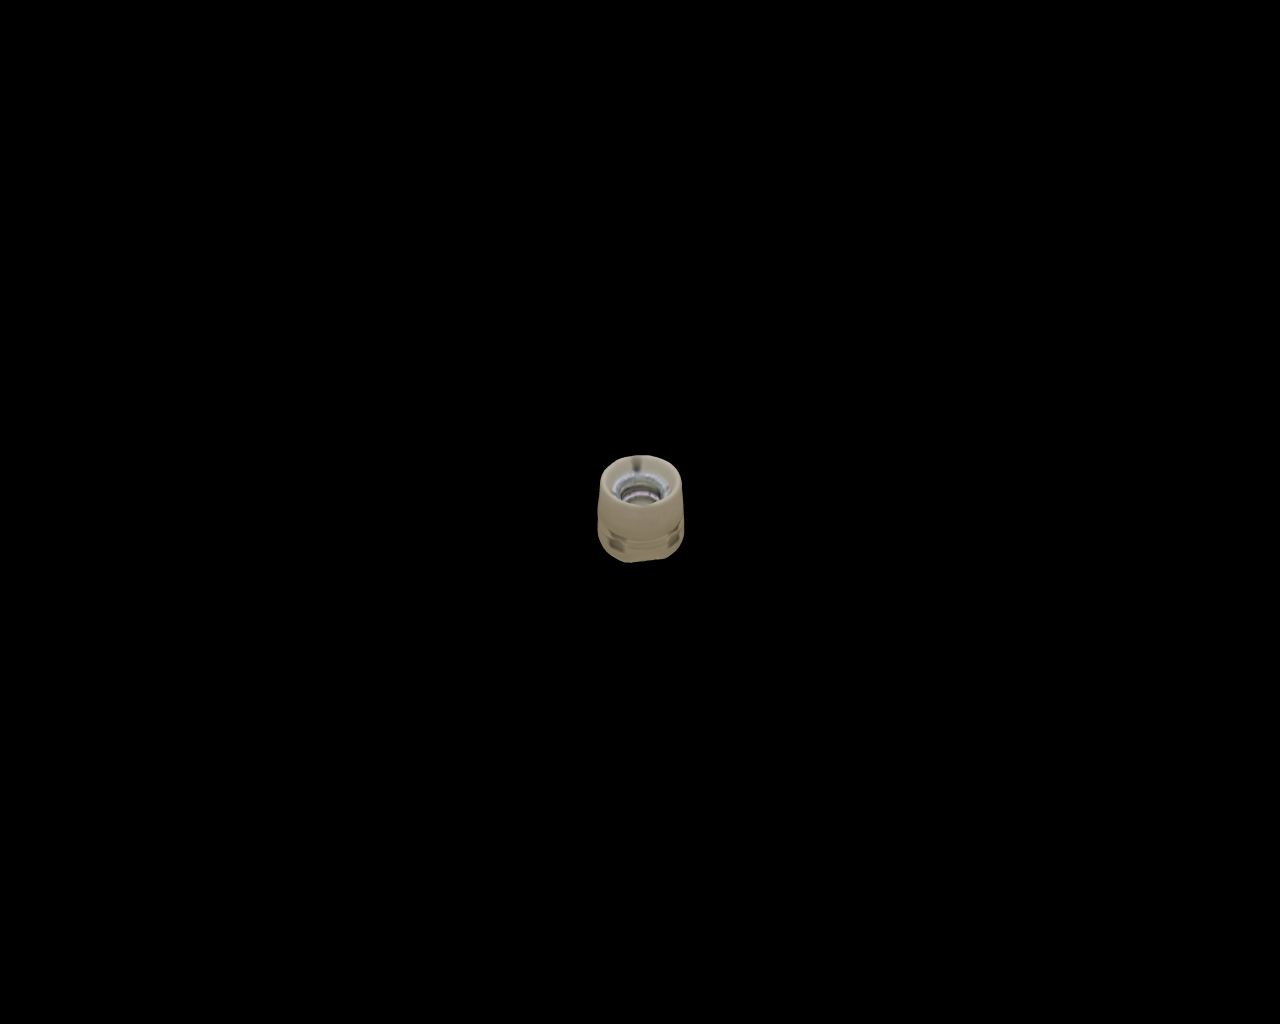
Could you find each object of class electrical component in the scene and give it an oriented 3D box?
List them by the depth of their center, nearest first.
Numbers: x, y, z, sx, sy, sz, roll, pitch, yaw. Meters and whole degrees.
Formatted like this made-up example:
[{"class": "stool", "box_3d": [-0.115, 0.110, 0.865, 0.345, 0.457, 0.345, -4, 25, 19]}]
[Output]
[{"class": "electrical component", "box_3d": [0.001, -0.003, 0.650, 0.055, 0.047, 0.055, 0, 44, 0]}]
